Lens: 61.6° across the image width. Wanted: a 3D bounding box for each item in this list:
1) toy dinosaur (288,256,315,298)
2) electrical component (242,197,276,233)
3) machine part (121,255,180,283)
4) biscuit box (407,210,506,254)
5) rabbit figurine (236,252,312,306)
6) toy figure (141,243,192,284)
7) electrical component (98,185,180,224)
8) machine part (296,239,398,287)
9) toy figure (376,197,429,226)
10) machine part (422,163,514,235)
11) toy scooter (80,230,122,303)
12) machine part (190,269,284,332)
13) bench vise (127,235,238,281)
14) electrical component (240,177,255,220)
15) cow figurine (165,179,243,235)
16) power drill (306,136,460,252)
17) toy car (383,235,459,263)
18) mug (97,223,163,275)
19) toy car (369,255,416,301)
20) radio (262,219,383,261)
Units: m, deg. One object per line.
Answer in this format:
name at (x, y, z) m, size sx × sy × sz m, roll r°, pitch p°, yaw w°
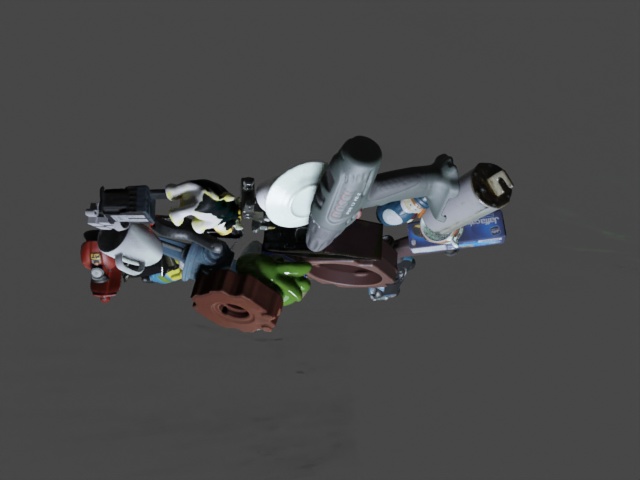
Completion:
toy dinosaur at (-0.132, 0.089, 1.411) m, size 0.405 × 0.131 × 0.192 m, roll -19°, pitch 161°, yaw 32°
electrical component at (-0.109, -0.046, 0.970) m, size 0.078 × 0.045 × 0.102 m, roll 2°, pitch 166°, yaw -28°
machine part at (-0.371, 0.047, 1.160) m, size 0.039 × 0.084 × 0.139 m, roll -23°, pitch 180°, yaw 35°
biscuit box at (0.294, -0.016, 1.160) m, size 0.203 × 0.063 × 0.059 m, roll -8°, pitch 165°, yaw 16°
rabbit figurine at (-0.100, 0.081, 1.091) m, size 0.159 × 0.121 × 0.170 m, roll 8°, pitch 165°, yaw 25°
toy figure at (-0.341, 0.057, 1.279) m, size 0.180 × 0.082 × 0.089 m, roll -19°, pitch 180°, yaw 27°
electrical component at (-0.291, -0.057, 0.878) m, size 0.119 × 0.047 × 0.075 m, roll 1°, pitch 167°, yaw -9°
machine part at (0.062, 0.042, 1.224) m, size 0.202 × 0.087 × 0.200 m, roll -1°, pitch 158°, yaw 31°
toy figure at (0.154, -0.062, 0.932) m, size 0.064 × 0.058 × 0.154 m, roll 14°, pitch 163°, yaw -21°
machine part at (0.243, -0.066, 0.908) m, size 0.079 × 0.079 × 0.243 m, roll 0°, pitch 166°, yaw -16°
toy scooter at (-0.461, 0.060, 1.140) m, size 0.075 × 0.135 × 0.184 m, roll 1°, pitch 165°, yaw -11°
machine part at (-0.164, 0.123, 1.052) m, size 0.179 × 0.056 × 0.179 m, roll 10°, pitch 147°, yaw 7°
bench vise at (-0.268, 0.031, 1.122) m, size 0.241 × 0.129 × 0.223 m, roll 19°, pitch 172°, yaw -5°
electrical component at (-0.116, -0.063, 0.855) m, size 0.021 × 0.063 × 0.094 m, roll -1°, pitch 167°, yaw -13°
cow figurine at (-0.170, -0.054, 0.888) m, size 0.098 × 0.068 × 0.167 m, roll -14°, pitch 165°, yaw 18°
power drill at (0.089, -0.062, 0.801) m, size 0.207 × 0.086 × 0.231 m, roll -1°, pitch 146°, yaw -9°
toy car at (0.232, 0.009, 1.272) m, size 0.202 × 0.053 × 0.089 m, roll -9°, pitch 150°, yaw 27°
mug at (-0.343, 0.015, 0.998) m, size 0.081 × 0.110 × 0.107 m, roll -29°, pitch 146°, yaw 17°
toy car at (0.172, 0.077, 1.420) m, size 0.109 × 0.161 × 0.103 m, roll -1°, pitch -147°, yaw -38°
radio at (-0.002, -0.003, 1.030) m, size 0.131 × 0.073 × 0.230 m, roll 9°, pitch 173°, yaw -40°
